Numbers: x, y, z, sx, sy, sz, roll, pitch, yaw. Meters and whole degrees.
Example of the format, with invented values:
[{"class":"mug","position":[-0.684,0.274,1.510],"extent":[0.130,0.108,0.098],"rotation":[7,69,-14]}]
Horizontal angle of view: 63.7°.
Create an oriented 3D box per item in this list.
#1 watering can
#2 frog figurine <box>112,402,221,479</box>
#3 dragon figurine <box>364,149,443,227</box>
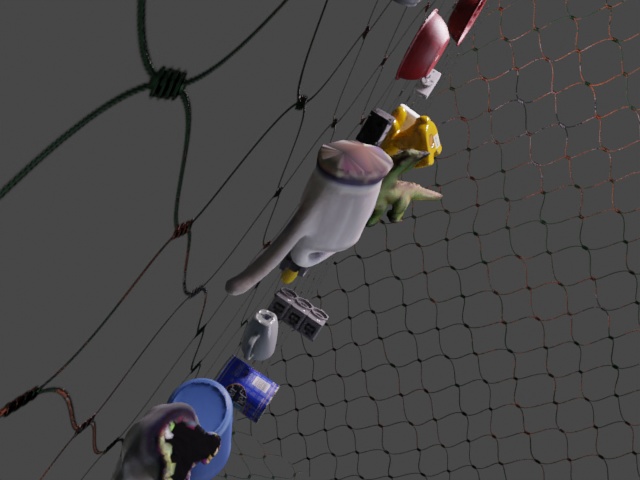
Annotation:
[{"class":"watering can","position":[0.002,-0.041,0.814],"extent":[0.352,0.105,0.220],"rotation":[-25,143,-50]},{"class":"frog figurine","position":[-0.246,0.305,0.741],"extent":[0.158,0.121,0.140],"rotation":[-19,-155,30]},{"class":"dragon figurine","position":[0.206,-0.148,1.336],"extent":[0.412,0.124,0.238],"rotation":[-12,158,-26]}]
